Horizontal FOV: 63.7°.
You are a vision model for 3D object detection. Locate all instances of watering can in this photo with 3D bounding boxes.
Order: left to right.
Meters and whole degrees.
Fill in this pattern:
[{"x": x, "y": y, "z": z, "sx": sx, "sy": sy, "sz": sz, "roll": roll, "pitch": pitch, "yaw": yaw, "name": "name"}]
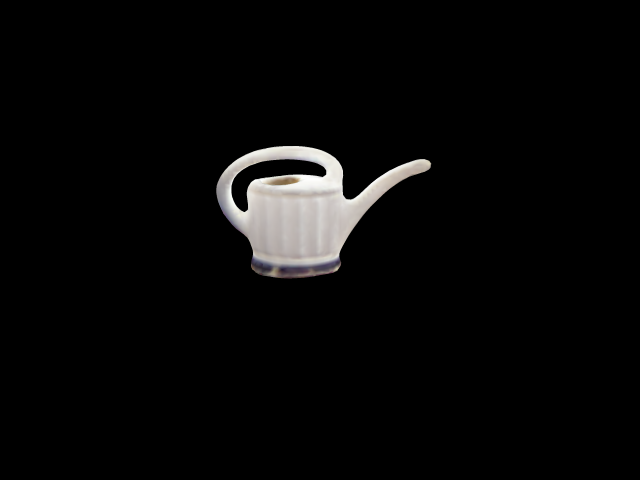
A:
[{"x": 0.003, "y": -0.043, "z": 0.850, "sx": 0.347, "sy": 0.221, "sz": 0.106, "roll": 1, "pitch": 20, "yaw": 3, "name": "watering can"}]
